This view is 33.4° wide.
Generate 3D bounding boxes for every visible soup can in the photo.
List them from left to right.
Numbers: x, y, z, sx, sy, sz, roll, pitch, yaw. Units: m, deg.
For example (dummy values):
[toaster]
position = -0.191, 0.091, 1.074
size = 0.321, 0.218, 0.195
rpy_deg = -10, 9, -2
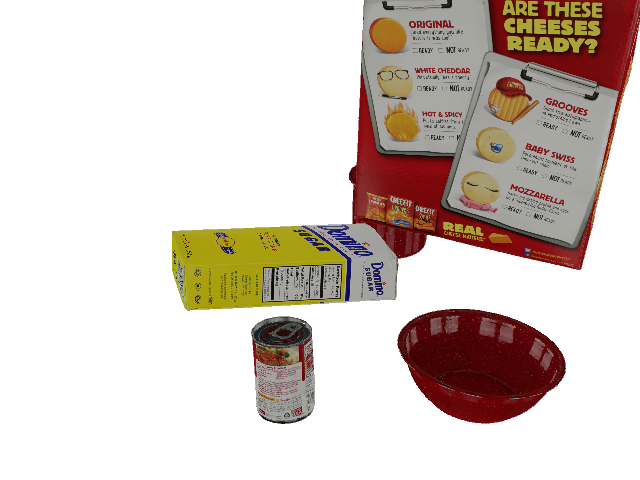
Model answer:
[soup can]
position = -0.041, 0.146, 1.203
size = 0.068, 0.102, 0.068
rpy_deg = -2, 24, 1

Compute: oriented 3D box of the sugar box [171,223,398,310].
[sugar box]
position = -0.032, 0.020, 0.892
size = 0.176, 0.048, 0.093
rpy_deg = -5, 20, -13

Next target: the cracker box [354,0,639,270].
[cracker box]
position = 0.112, -0.096, 0.695
size = 0.164, 0.214, 0.072
rpy_deg = 13, 41, 15

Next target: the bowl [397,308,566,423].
[bowl]
position = 0.152, 0.129, 1.035
size = 0.162, 0.055, 0.162
rpy_deg = 4, 26, -2

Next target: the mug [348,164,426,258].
[mug]
position = 0.087, -0.034, 1.150
size = 0.117, 0.081, 0.093
rpy_deg = -4, 29, -10
